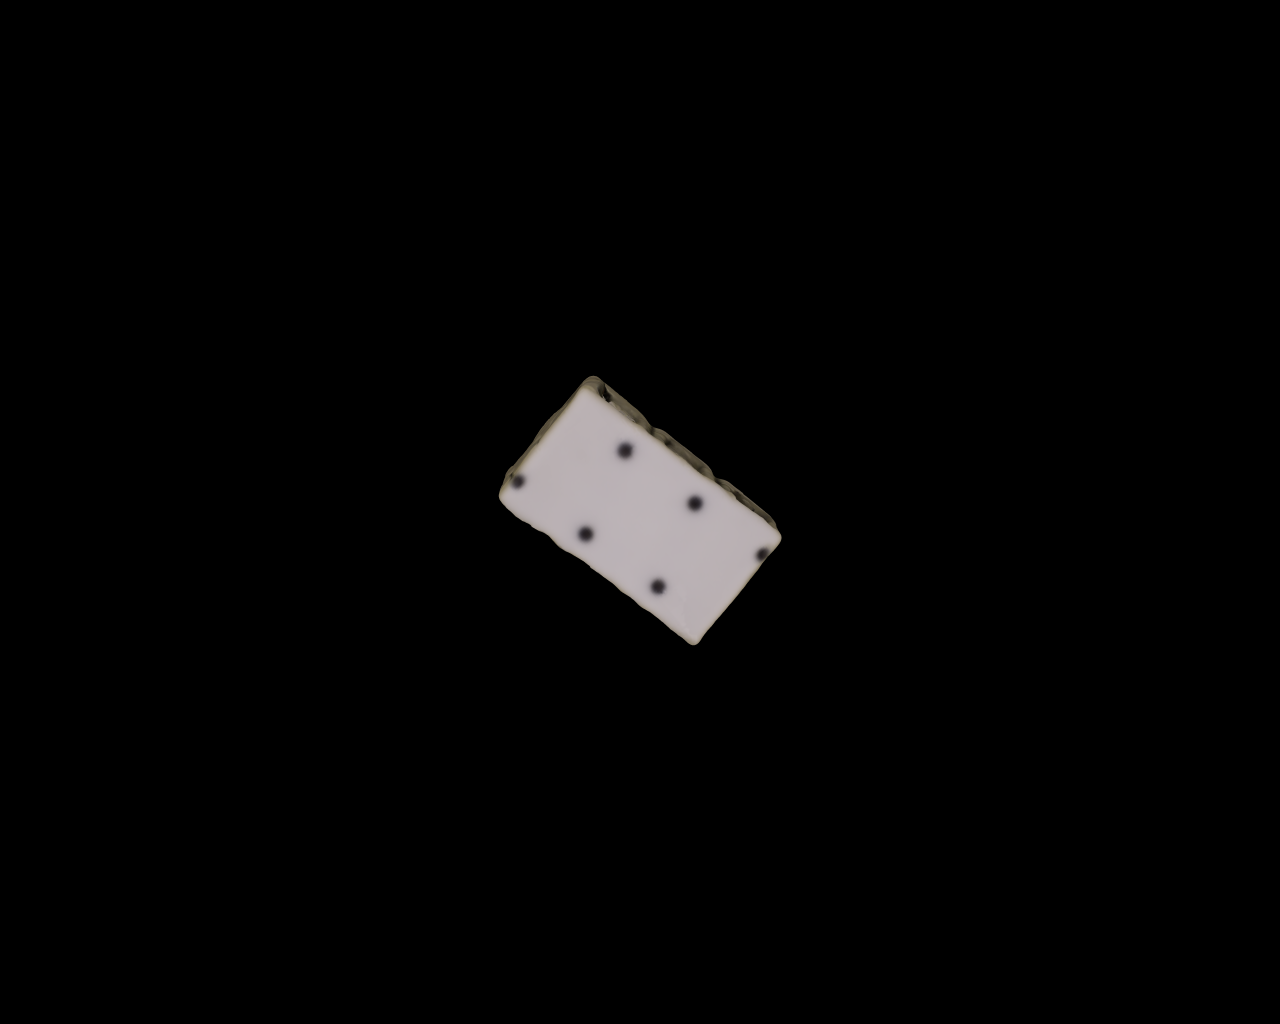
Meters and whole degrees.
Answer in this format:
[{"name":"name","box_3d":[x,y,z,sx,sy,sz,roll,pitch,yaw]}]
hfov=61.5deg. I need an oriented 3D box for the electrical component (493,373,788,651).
[{"name":"electrical component","box_3d":[0.001,-0.003,0.650,0.150,0.089,0.062,38,9,-7]}]
